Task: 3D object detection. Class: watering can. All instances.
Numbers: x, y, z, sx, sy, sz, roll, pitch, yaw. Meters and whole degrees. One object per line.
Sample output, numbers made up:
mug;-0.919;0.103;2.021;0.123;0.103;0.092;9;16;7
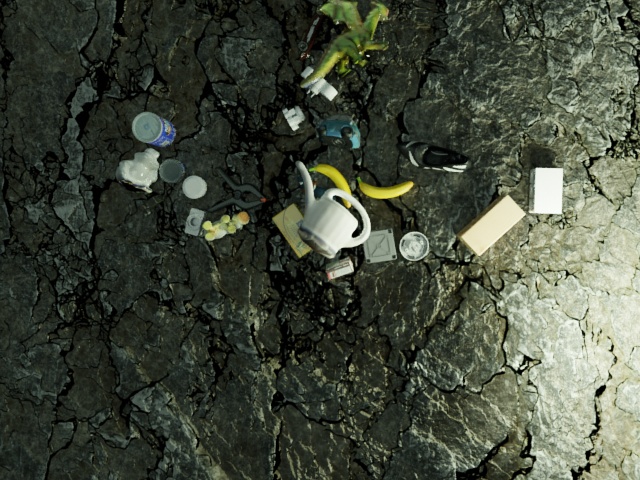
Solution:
watering can;0.005;-0.086;1.717;0.346;0.226;0.103;38;-11;-8

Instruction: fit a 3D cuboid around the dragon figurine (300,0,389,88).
dragon figurine;0.073;-0.690;1.734;0.413;0.242;0.121;-26;2;-14

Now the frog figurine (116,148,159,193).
frog figurine;-0.637;-0.251;1.814;0.137;0.162;0.121;17;-21;-21
